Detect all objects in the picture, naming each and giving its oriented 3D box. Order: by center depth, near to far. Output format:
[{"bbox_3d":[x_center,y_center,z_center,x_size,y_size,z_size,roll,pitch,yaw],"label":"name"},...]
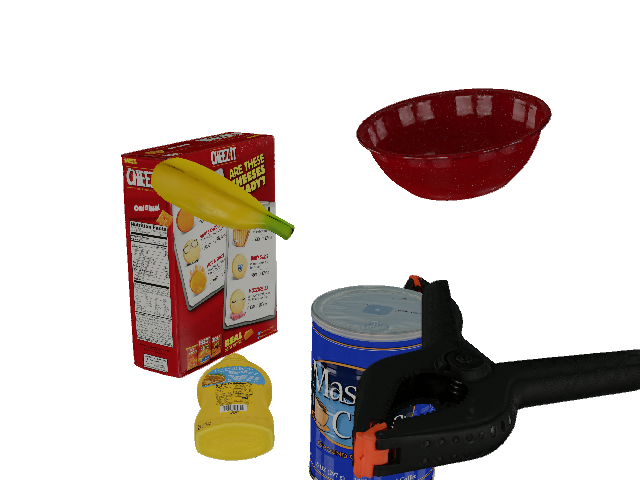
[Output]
[{"bbox_3d":[0.080,0.082,0.649,0.209,0.036,0.165,-20,31,-41],"label":"clamp"},{"bbox_3d":[0.043,0.118,0.839,0.103,0.140,0.103,1,18,0],"label":"coffee can"},{"bbox_3d":[-0.097,-0.036,0.845,0.069,0.037,0.198,42,-9,-34],"label":"banana"},{"bbox_3d":[0.114,-0.077,0.897,0.162,0.055,0.162,-9,25,4],"label":"bowl"},{"bbox_3d":[-0.117,0.009,1.062,0.072,0.214,0.163,8,16,33],"label":"cracker box"},{"bbox_3d":[0.132,0.107,1.161,0.120,0.171,0.039,3,-45,-6],"label":"clamp"},{"bbox_3d":[-0.109,0.200,1.356,0.096,0.058,0.191,-4,26,-3],"label":"mustard bottle"}]
